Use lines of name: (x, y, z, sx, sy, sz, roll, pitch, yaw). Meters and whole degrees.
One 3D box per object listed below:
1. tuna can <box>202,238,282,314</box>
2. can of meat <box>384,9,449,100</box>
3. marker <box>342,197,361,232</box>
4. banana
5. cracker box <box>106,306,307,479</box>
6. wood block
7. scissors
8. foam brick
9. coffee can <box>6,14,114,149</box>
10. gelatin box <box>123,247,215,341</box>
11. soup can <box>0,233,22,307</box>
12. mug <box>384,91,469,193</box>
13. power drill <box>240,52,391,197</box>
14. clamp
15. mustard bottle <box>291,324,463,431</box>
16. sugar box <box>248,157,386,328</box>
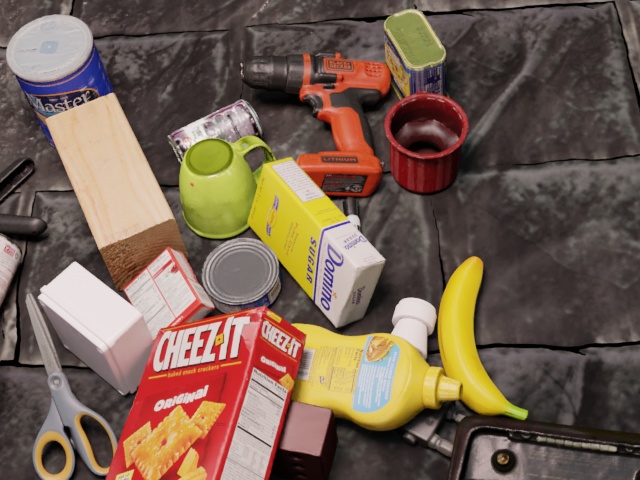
tuna can: (-0.085, 0.042, 1.177, 0.086, 0.034, 0.086, -4, 56, 5)
can of meat: (0.115, -0.216, 1.291, 0.057, 0.084, 0.102, -21, 56, -7)
marker: (0.039, 0.002, 1.195, 0.020, 0.020, 0.121, -7, 56, 3)
banana: (0.155, 0.104, 1.105, 0.069, 0.037, 0.198, -1, 56, -14)
cracker box: (-0.116, 0.179, 1.025, 0.164, 0.072, 0.213, -14, 49, 40)
wood block: (-0.234, -0.058, 1.229, 0.090, 0.091, 0.206, -24, 57, -9)
scissors: (-0.280, 0.163, 1.089, 0.096, 0.016, 0.202, -36, 83, -1)
foam brick: (-0.015, 0.198, 1.038, 0.053, 0.078, 0.051, 9, 57, 13)
coffee can: (-0.307, -0.187, 1.294, 0.103, 0.140, 0.103, -4, 56, 5)
gelatin box: (-0.164, 0.063, 1.160, 0.073, 0.030, 0.089, -43, 57, 12)
soup can: (-0.383, 0.047, 1.193, 0.068, 0.068, 0.102, 8, 58, 12)
mug: (0.120, -0.117, 1.223, 0.093, 0.081, 0.117, -5, 57, 1)
power drill: (-0.001, -0.142, 1.256, 0.184, 0.057, 0.187, 1, 58, -8)
clamp: (-0.408, -0.037, 1.271, 0.171, 0.039, 0.120, -12, 46, 1)
mustard bottle: (0.047, 0.139, 1.060, 0.192, 0.058, 0.096, 4, 62, 23)
sugar box: (-0.008, 0.001, 1.154, 0.048, 0.093, 0.176, -16, 51, -33)
